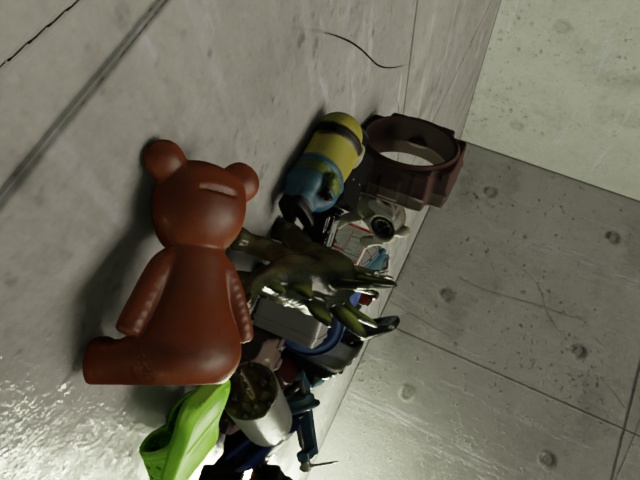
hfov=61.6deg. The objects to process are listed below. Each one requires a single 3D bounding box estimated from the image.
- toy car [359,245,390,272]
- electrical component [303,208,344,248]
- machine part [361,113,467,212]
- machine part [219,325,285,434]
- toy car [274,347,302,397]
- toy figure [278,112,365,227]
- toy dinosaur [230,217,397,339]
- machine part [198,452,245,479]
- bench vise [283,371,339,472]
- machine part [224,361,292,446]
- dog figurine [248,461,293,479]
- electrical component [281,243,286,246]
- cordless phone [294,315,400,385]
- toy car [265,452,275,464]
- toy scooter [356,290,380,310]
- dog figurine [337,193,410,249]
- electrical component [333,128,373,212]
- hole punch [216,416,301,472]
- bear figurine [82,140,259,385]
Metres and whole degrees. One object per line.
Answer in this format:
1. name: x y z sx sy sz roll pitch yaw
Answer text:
1. toy car: 0.096 0.047 1.333 0.162 0.109 0.102 -41 129 -39
2. electrical component: -0.002 -0.003 0.956 0.075 0.048 0.119 -31 142 -67
3. machine part: 0.164 -0.155 1.020 0.201 0.201 0.087 -52 157 -46
4. machine part: -0.120 0.217 0.843 0.179 0.056 0.179 -58 163 -30
5. toy car: -0.044 0.226 1.070 0.053 0.089 0.202 -32 -175 33
6. toy figure: 0.006 -0.104 0.762 0.180 0.082 0.089 -56 164 -31
7. toy dinosaur: 0.002 0.055 0.752 0.105 0.199 0.471 -67 165 13
8. machine part: -0.165 0.400 0.945 0.139 0.084 0.039 5 80 -85
9. bench vise: -0.041 0.350 1.120 0.223 0.129 0.240 11 66 -69
10. machine part: -0.084 0.231 0.741 0.079 0.079 0.243 -60 162 -27
11. dog figurine: -0.139 0.493 1.021 0.108 0.192 0.219 -72 160 -57
12. electrical component: -0.045 0.015 0.878 0.063 0.021 0.094 -62 164 -22
13. cordless phone: 0.057 0.197 1.015 0.146 0.184 0.088 -30 97 -56
14. toy car: -0.126 0.398 1.066 0.056 0.074 0.201 -51 159 -40
15. toy scooter: 0.066 0.129 1.242 0.183 0.135 0.075 99 18 -47
16. dog figurine: 0.134 -0.083 1.108 0.190 0.172 0.121 -43 164 -44
17. electrical component: 0.041 -0.119 0.887 0.115 0.058 0.134 15 92 -74
18. hole punch: -0.098 0.334 0.915 0.142 0.092 0.116 -40 -171 6
19. bear figurine: -0.123 0.025 0.465 0.120 0.132 0.196 8 72 -42
